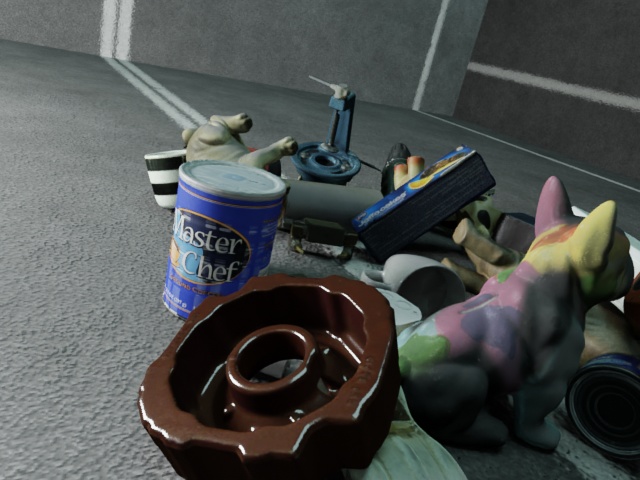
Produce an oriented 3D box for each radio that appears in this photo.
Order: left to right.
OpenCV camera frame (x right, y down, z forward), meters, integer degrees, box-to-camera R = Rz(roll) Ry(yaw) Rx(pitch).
[{"bbox_3d":[0.346,0.011,0.843,0.131,0.073,0.229,25,13,23],"label":"radio"}]

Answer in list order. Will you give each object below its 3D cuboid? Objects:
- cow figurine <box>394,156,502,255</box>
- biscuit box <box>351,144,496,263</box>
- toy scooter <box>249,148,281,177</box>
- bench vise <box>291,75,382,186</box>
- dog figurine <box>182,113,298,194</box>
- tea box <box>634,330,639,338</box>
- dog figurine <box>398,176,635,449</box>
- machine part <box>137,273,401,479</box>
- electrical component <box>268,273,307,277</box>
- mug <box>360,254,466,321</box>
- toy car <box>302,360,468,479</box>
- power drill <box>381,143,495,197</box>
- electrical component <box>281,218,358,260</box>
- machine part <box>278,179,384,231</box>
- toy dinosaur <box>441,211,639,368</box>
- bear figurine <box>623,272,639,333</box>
[{"bbox_3d":[0.208,-0.050,0.857,0.195,0.127,0.085,11,-8,-21],"label":"cow figurine"},{"bbox_3d":[0.144,-0.052,0.770,0.062,0.203,0.059,53,9,-19],"label":"biscuit box"},{"bbox_3d":[-0.151,-0.109,0.860,0.135,0.075,0.184,5,-1,-28],"label":"toy scooter"},{"bbox_3d":[0.026,-0.159,0.929,0.129,0.240,0.224,25,39,18],"label":"bench vise"},{"bbox_3d":[-0.130,-0.060,0.674,0.172,0.121,0.190,15,47,14],"label":"dog figurine"},{"bbox_3d":[0.455,0.092,0.755,0.170,0.068,0.098,27,25,31],"label":"tea box"},{"bbox_3d":[0.164,0.055,0.457,0.191,0.219,0.109,9,18,-15],"label":"dog figurine"},{"bbox_3d":[-0.029,0.092,0.371,0.179,0.055,0.179,-11,32,7],"label":"machine part"},{"bbox_3d":[-0.031,0.057,0.607,0.063,0.021,0.094,-5,26,-41],"label":"electrical component"},{"bbox_3d":[0.099,0.054,0.629,0.110,0.080,0.107,4,11,-8],"label":"mug"},{"bbox_3d":[0.041,0.140,0.384,0.073,0.056,0.202,5,22,-22],"label":"toy car"},{"bbox_3d":[0.212,-0.090,0.991,0.207,0.086,0.232,24,41,-1],"label":"power drill"},{"bbox_3d":[0.000,-0.002,0.752,0.102,0.045,0.078,8,7,-17],"label":"electrical component"},{"bbox_3d":[0.012,-0.049,0.833,0.243,0.079,0.079,4,22,-25],"label":"machine part"},{"bbox_3d":[0.281,0.091,0.604,0.198,0.105,0.472,10,30,-23],"label":"toy dinosaur"},{"bbox_3d":[0.358,0.089,0.437,0.196,0.120,0.132,43,-15,12],"label":"bear figurine"}]
